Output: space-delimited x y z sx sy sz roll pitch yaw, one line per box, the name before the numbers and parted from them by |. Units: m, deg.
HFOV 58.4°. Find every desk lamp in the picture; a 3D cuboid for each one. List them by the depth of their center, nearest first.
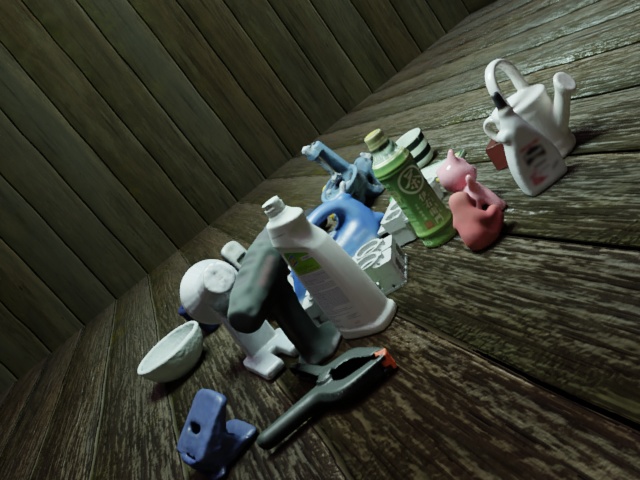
desk lamp | -0.149 0.126 1.028 0.118 0.214 0.202 -44 16 -21

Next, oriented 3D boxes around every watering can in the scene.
watering can | 0.349 -0.224 0.969 0.172 0.194 0.101 -28 18 33

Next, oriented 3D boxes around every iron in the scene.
iron | 0.011 0.004 1.166 0.259 0.141 0.118 -43 16 -20

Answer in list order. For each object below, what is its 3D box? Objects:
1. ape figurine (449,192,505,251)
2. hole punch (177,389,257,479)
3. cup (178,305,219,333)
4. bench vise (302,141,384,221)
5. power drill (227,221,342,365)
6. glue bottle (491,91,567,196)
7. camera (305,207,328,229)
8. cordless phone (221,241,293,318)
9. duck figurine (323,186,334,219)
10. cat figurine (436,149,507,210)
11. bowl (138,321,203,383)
ape figurine | 0.232 -0.036 0.876 0.077 0.092 0.076 -16 26 53
hole punch | -0.164 0.282 0.838 0.101 0.091 0.108 -46 17 -29
cup | -0.277 0.177 1.399 0.117 0.095 0.092 -19 23 49
bench vise | 0.049 -0.170 1.442 0.121 0.220 0.208 -27 18 33
power drill | -0.051 0.091 0.919 0.075 0.209 0.230 -27 18 33
glue bottle | 0.313 -0.157 0.892 0.078 0.173 0.037 -38 15 -2
camera | -0.040 -0.033 1.469 0.137 0.101 0.142 -46 17 -28
cordless phone | -0.117 0.058 1.214 0.094 0.185 0.148 -26 19 35
duck figurine | 0.040 -0.111 1.548 0.077 0.086 0.104 -31 17 23
cat figurine | 0.247 -0.098 0.978 0.067 0.118 0.127 -36 15 7
bowl | -0.320 0.263 1.282 0.167 0.075 0.167 -35 15 11
